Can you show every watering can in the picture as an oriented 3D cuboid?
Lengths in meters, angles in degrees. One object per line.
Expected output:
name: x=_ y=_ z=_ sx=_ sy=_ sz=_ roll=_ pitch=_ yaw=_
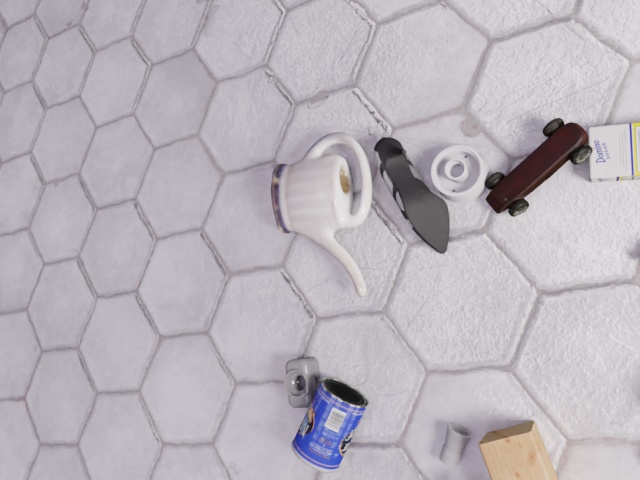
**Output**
watering can: x=0.003 y=-0.054 z=1.077 sx=0.223 sy=0.103 sz=0.351 roll=-6 pitch=78 yaw=27
